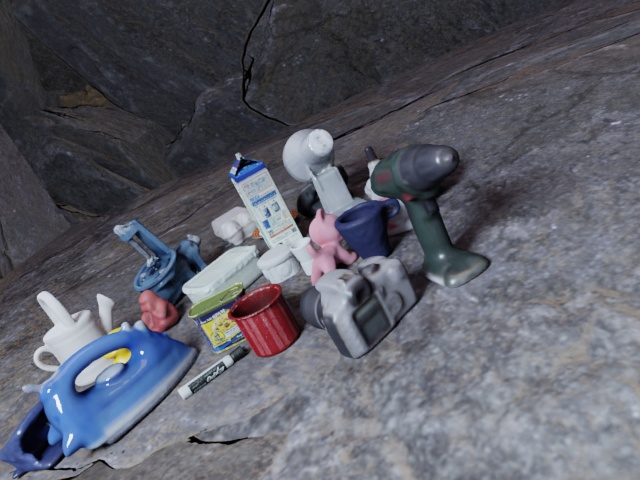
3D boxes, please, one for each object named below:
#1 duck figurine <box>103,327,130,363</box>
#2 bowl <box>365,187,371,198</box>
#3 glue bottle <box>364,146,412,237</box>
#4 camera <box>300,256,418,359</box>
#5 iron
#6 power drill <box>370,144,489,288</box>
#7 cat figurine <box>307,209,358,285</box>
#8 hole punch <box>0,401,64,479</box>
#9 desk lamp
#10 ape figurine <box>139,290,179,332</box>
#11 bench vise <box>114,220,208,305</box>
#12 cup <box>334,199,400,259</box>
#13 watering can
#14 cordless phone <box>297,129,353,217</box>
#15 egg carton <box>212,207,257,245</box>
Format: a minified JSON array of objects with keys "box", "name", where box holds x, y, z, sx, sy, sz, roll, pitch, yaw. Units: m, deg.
[{"box":[-0.356,0.200,1.061,0.105,0.086,0.077,-40,22,-32],"name":"duck figurine"},{"box":[0.179,-0.105,1.152,0.167,0.075,0.167,-24,19,9],"name":"bowl"},{"box":[0.120,-0.092,1.044,0.078,0.173,0.037,-21,20,19],"name":"glue bottle"},{"box":[0.039,0.080,0.813,0.143,0.101,0.136,-39,22,-30],"name":"camera"},{"box":[-0.325,0.209,0.908,0.118,0.142,0.259,-5,29,49],"name":"iron"},{"box":[0.156,-0.041,0.807,0.076,0.209,0.229,-32,19,-13],"name":"power drill"},{"box":[0.009,0.004,1.029,0.067,0.118,0.128,-16,22,31],"name":"cat figurine"},{"box":[-0.450,0.305,0.907,0.101,0.091,0.109,-19,21,24],"name":"hole punch"},{"box":[0.014,-0.147,1.269,0.118,0.214,0.202,-32,19,-12],"name":"desk lamp"},{"box":[-0.338,0.144,1.174,0.076,0.092,0.077,-36,21,-25],"name":"ape figurine"},{"box":[-0.366,0.035,1.300,0.121,0.220,0.207,-19,20,22],"name":"bench vise"},{"box":[0.096,-0.015,0.996,0.117,0.095,0.091,-25,19,6],"name":"cup"},{"box":[-0.480,0.176,1.125,0.100,0.194,0.173,-14,23,34],"name":"watering can"},{"box":[-0.015,-0.161,1.391,0.148,0.185,0.093,-38,22,-29],"name":"cordless phone"},{"box":[-0.227,-0.038,1.536,0.107,0.069,0.150,-34,20,-19],"name":"egg carton"}]
